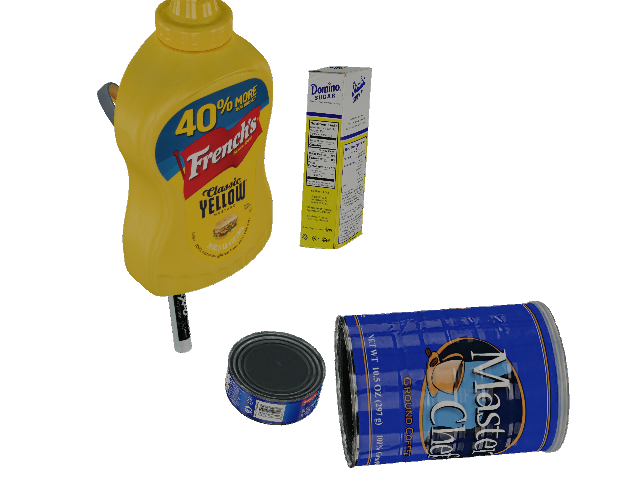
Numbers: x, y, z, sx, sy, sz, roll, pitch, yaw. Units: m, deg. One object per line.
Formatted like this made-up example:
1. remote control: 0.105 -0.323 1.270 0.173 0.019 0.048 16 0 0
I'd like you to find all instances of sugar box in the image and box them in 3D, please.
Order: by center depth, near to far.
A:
1. sugar box: 0.015 -0.085 1.075 0.048 0.176 0.093 5 13 18

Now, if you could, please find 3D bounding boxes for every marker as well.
1. marker: -0.151 0.063 1.122 0.020 0.121 0.020 -2 27 1

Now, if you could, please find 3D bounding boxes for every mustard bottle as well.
1. mustard bottle: -0.070 -0.062 0.606 0.096 0.192 0.058 -27 48 -31

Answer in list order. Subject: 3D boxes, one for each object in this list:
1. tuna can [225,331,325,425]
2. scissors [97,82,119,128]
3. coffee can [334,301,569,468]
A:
1. tuna can: -0.040 0.120 0.934 0.086 0.034 0.086 8 37 -6
2. scissors: -0.131 -0.068 0.974 0.016 0.201 0.096 -29 26 20
3. coffee can: 0.085 0.097 0.723 0.140 0.103 0.103 -4 0 -5
